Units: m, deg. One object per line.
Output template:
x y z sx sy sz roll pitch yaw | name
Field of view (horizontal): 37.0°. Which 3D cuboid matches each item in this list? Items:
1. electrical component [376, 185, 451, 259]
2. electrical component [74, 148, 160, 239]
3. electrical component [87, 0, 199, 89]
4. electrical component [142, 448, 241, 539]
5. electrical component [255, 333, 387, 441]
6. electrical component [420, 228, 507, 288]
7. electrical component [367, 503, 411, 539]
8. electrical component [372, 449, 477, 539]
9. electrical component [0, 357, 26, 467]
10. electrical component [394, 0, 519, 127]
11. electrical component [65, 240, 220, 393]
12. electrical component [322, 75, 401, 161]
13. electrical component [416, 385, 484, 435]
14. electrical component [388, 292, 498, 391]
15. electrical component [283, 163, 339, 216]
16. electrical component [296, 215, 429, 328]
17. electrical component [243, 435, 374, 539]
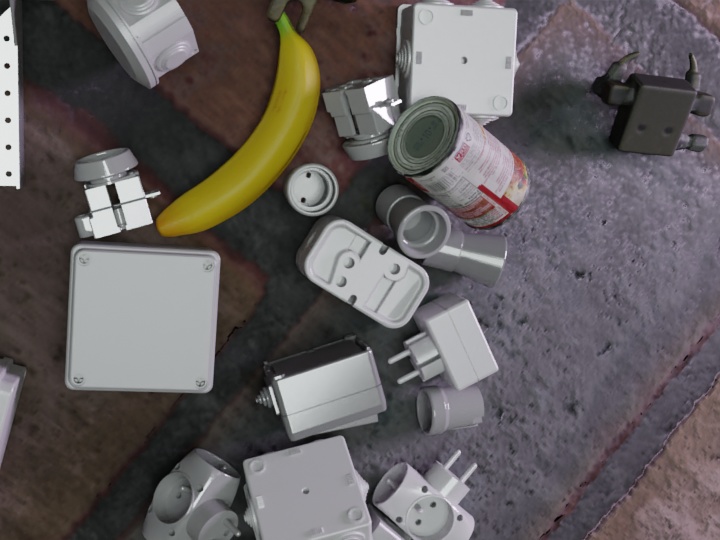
0.038 -0.041 0.846 0.044 0.065 0.044 -9 117 -18 | electrical component
-0.186 -0.059 0.807 0.066 0.048 0.055 -16 108 -10 | electrical component
-0.158 -0.176 0.780 0.051 0.080 0.080 -36 103 -11 | electrical component
-0.122 0.192 0.838 0.077 0.079 0.044 -57 140 0 | electrical component
-0.034 0.097 0.851 0.096 0.062 0.061 -17 101 -9 | electrical component
0.081 -0.014 0.872 0.065 0.044 0.044 14 94 -8 | electrical component
-0.003 0.243 0.882 0.056 0.050 0.089 41 88 -14 | electrical component
0.064 0.185 0.892 0.077 0.044 0.079 41 88 -14 | electrical component
-0.291 0.120 0.791 0.057 0.078 0.113 15 94 -11 | electrical component
0.076 -0.164 0.847 0.100 0.048 0.099 1 98 -11 | electrical component
-0.165 0.035 0.817 0.109 0.056 0.108 3 97 -12 | electrical component
0.005 -0.118 0.835 0.048 0.066 0.055 -33 115 -42 | electrical component
0.075 0.114 0.888 0.046 0.040 0.040 -4 98 -17 | electrical component
0.060 0.066 0.874 0.077 0.047 0.065 -27 102 -8 | electrical component
-0.040 -0.063 0.836 0.040 0.046 0.040 -2 98 -12 | electrical component
0.000 0.000 0.846 0.095 0.059 0.053 32 90 -14 | electrical component
-0.041 0.184 0.842 0.100 0.099 0.048 -13 140 -10 | electrical component
